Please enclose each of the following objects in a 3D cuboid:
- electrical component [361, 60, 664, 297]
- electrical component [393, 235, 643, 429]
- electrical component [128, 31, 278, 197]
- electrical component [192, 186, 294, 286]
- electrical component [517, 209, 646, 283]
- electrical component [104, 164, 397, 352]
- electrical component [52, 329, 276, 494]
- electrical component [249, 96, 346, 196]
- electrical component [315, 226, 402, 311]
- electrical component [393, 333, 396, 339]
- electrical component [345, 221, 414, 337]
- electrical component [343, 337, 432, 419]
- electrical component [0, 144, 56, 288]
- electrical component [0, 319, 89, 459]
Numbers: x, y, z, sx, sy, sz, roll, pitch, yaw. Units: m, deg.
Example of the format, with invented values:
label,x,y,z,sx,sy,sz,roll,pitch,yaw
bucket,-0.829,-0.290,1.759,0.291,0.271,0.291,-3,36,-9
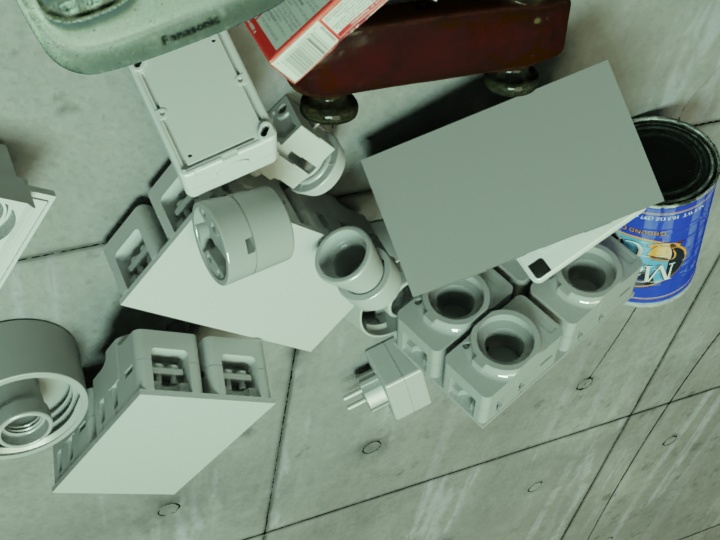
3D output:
label,x,y,z,sx,sy,sz,roll,pitch,yaw
electrical component,0.110,-0.063,0.784,0.186,0.105,0.060,-21,176,9
electrical component,0.132,0.026,0.892,0.186,0.105,0.060,-38,154,-21
electrical component,-0.096,-0.101,0.652,0.062,0.096,0.061,-25,172,-8
electrical component,-0.073,-0.023,0.677,0.047,0.055,0.055,-19,143,-24
electrical component,0.150,-0.062,0.839,0.109,0.108,0.056,-36,174,7
electrical component,-0.079,-0.012,0.785,0.186,0.060,0.105,19,122,-46
electrical component,-0.159,0.112,0.837,0.105,0.060,0.186,9,145,-33
electrical component,-0.043,-0.082,0.741,0.066,0.048,0.055,-42,135,16
electrical component,0.000,0.000,0.763,0.045,0.045,0.055,-37,144,8
electrical component,0.073,0.057,0.980,0.059,0.053,0.095,-44,142,18
electrical component,0.018,0.006,0.893,0.099,0.064,0.099,-29,143,-25
electrical component,0.020,0.109,1.012,0.077,0.047,0.065,-26,143,-6
electrical component,-0.251,-0.019,0.654,0.079,0.063,0.121,12,127,-43
electrical component,-0.253,0.095,0.791,0.108,0.060,0.108,-19,142,-16
